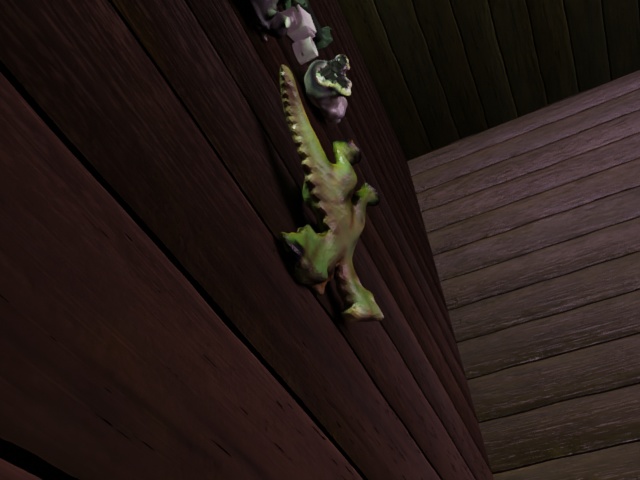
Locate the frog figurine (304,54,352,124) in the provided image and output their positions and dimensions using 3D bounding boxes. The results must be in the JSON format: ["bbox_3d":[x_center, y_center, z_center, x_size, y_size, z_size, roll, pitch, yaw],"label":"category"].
[{"bbox_3d":[0.013,-0.353,1.248,0.139,0.123,0.156,65,-22,16],"label":"frog figurine"}]

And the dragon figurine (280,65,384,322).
[{"bbox_3d":[0.002,-0.039,0.775,0.403,0.121,0.248,60,26,-27],"label":"dragon figurine"}]
